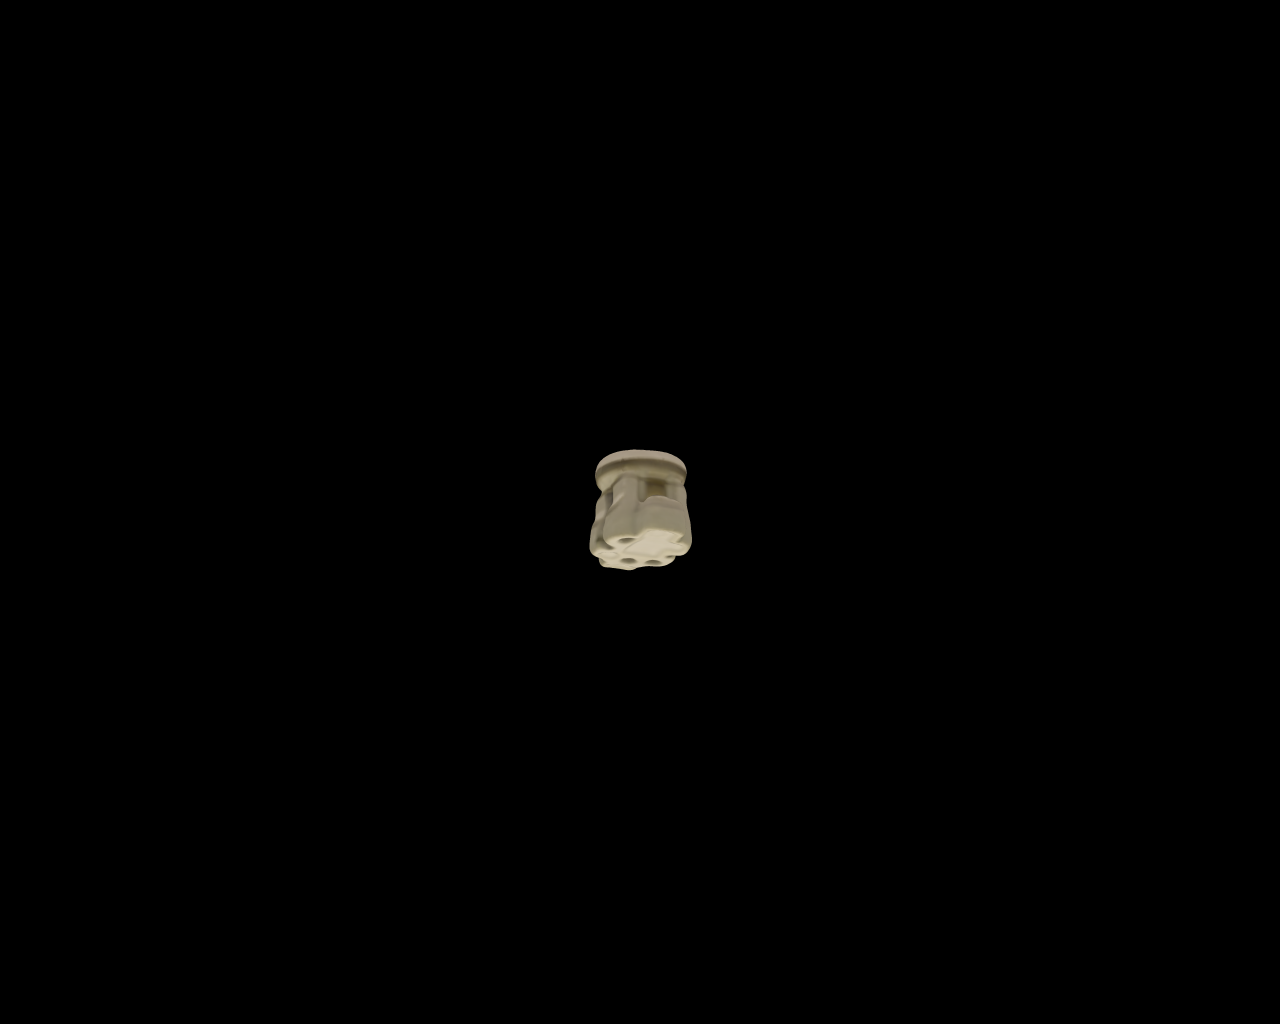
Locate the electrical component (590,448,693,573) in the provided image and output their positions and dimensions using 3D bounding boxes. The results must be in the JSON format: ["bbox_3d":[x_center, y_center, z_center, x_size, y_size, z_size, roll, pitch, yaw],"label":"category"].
[{"bbox_3d":[0.001,-0.003,0.650,0.058,0.057,0.078,9,-24,-22],"label":"electrical component"}]
